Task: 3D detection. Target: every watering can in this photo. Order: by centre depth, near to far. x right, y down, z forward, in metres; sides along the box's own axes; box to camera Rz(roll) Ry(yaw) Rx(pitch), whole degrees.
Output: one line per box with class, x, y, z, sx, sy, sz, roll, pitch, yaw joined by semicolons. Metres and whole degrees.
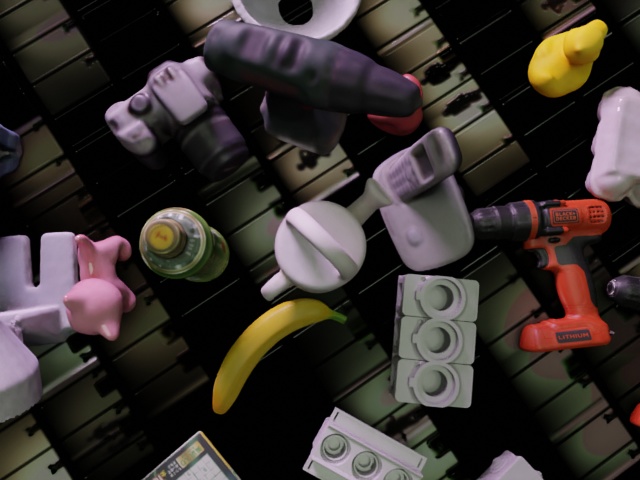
watering can;0.004;0.001;0.634;0.101;0.194;0.173;26;84;1

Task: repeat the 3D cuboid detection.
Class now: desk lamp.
desk lamp;-0.343;0.084;0.600;0.118;0.213;0.203;-5;84;-3

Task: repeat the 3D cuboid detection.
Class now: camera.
camera;-0.161;-0.132;0.687;0.143;0.100;0.137;-37;87;-5

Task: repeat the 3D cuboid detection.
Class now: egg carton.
egg carton;0.398;-0.117;0.727;0.107;0.069;0.150;11;84;-1

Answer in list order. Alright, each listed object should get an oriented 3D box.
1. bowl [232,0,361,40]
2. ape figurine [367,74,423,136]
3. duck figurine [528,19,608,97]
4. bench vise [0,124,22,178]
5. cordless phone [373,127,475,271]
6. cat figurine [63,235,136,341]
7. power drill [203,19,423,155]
bowl;-0.030;-0.312;0.724;0.167;0.074;0.167;0;84;-3
ape figurine;0.097;-0.171;0.707;0.078;0.092;0.076;-25;86;-5
duck figurine;0.320;-0.235;0.727;0.077;0.086;0.104;45;84;2
bench vise;-0.420;-0.074;0.609;0.121;0.219;0.207;-8;85;-3
cordless phone;0.128;-0.044;0.649;0.094;0.185;0.147;-23;86;-4
cat figurine;-0.258;0.054;0.655;0.067;0.117;0.128;-10;85;-3
power drill;-0.011;-0.165;0.643;0.229;0.208;0.076;20;84;0
